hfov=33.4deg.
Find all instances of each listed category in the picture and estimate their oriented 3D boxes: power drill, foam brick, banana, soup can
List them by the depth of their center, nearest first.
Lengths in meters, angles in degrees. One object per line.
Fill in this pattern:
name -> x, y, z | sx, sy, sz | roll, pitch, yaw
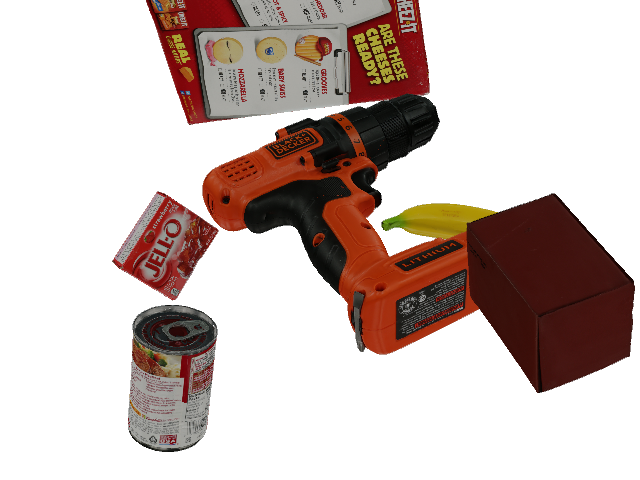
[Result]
foam brick -> 0.111, 0.024, 0.522 | 0.051, 0.053, 0.078 | -18, 41, -9
power drill -> 0.039, -0.021, 0.702 | 0.184, 0.057, 0.188 | -26, 45, -19
soup can -> -0.122, 0.114, 0.876 | 0.068, 0.102, 0.068 | 7, 29, -4
banana -> 0.165, -0.006, 1.102 | 0.198, 0.037, 0.069 | 10, 36, 15

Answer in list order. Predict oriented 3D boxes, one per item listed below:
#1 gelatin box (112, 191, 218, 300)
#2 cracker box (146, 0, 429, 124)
gelatin box -> -0.159, 0.006, 1.099 | 0.073, 0.089, 0.030 | 35, -6, -33
cracker box -> -0.026, -0.190, 0.882 | 0.214, 0.072, 0.164 | -7, -46, 8
